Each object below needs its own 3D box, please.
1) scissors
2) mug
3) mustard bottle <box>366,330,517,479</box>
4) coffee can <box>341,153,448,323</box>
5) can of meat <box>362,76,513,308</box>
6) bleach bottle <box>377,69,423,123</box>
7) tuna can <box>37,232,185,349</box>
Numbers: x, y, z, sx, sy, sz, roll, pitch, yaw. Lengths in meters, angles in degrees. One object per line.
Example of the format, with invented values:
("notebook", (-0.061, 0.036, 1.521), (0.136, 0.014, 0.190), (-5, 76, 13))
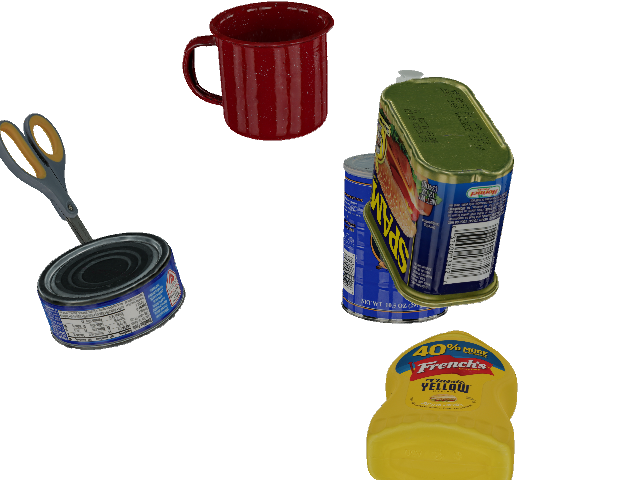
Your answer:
("scissors", (-0.255, -0.048, 1.080), (0.016, 0.201, 0.096), (-24, 28, 27))
("mug", (-0.048, -0.129, 0.815), (0.117, 0.081, 0.093), (1, 32, 4))
("mustard bottle", (0.094, 0.113, 0.772), (0.096, 0.058, 0.191), (0, 18, 12))
("coffee can", (0.072, -0.005, 1.001), (0.103, 0.140, 0.103), (1, 15, 0))
("can of meat", (0.062, -0.029, 0.577), (0.057, 0.084, 0.102), (-6, 38, -12))
("bleach bottle", (0.093, -0.067, 1.223), (0.068, 0.251, 0.103), (-2, 23, -17))
("tuna can", (-0.129, 0.029, 0.655), (0.086, 0.034, 0.086), (-10, 27, 5))
